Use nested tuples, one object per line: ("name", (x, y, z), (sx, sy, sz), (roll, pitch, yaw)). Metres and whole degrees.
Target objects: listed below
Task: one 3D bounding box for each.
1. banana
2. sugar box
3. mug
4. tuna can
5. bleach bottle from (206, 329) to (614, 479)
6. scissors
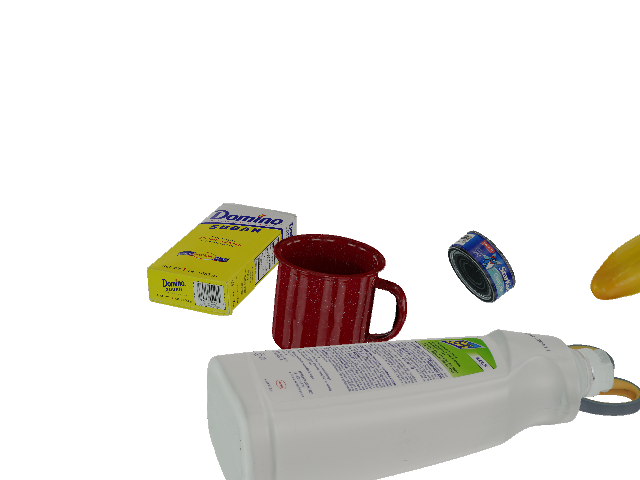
("banana", (0.279, 0.008, 0.735), (0.198, 0.037, 0.069), (-3, 35, 0))
("sugar box", (-0.100, 0.015, 1.131), (0.093, 0.048, 0.176), (10, 30, 19))
("mug", (0.015, 0.051, 0.885), (0.117, 0.081, 0.093), (12, 21, 13))
("tuna can", (0.193, 0.032, 1.285), (0.033, 0.086, 0.086), (-36, 10, -15))
("bleach bottle", (0.064, 0.096, 0.638), (0.250, 0.068, 0.103), (-5, 22, -17))
("scissors", (0.174, 0.111, 0.919), (0.202, 0.016, 0.096), (10, 29, 5))
